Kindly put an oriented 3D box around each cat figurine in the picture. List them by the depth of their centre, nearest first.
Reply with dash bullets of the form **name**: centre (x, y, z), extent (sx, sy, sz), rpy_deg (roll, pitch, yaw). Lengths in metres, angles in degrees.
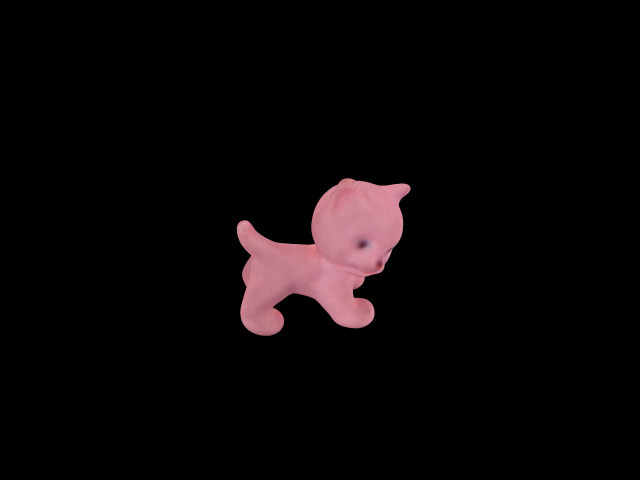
- **cat figurine**: centre (0.004, 0.001, 0.400), extent (0.128, 0.118, 0.067), rpy_deg (-5, 40, -6)
